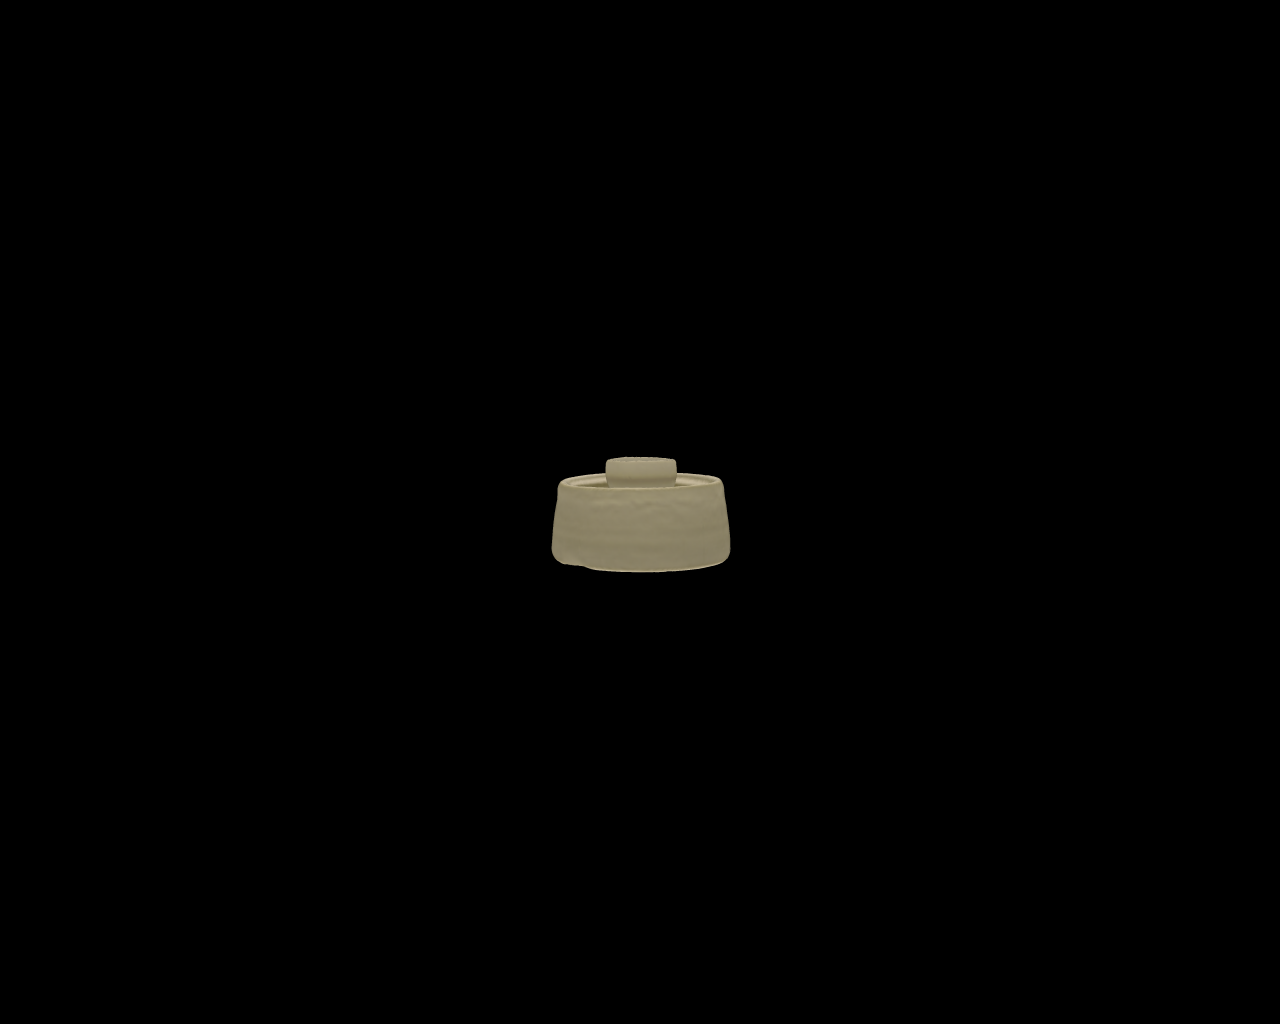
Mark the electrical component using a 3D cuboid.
[{"bbox_3d":[0.001,-0.003,0.650,0.108,0.060,0.108,0,7,0],"label":"electrical component"}]
